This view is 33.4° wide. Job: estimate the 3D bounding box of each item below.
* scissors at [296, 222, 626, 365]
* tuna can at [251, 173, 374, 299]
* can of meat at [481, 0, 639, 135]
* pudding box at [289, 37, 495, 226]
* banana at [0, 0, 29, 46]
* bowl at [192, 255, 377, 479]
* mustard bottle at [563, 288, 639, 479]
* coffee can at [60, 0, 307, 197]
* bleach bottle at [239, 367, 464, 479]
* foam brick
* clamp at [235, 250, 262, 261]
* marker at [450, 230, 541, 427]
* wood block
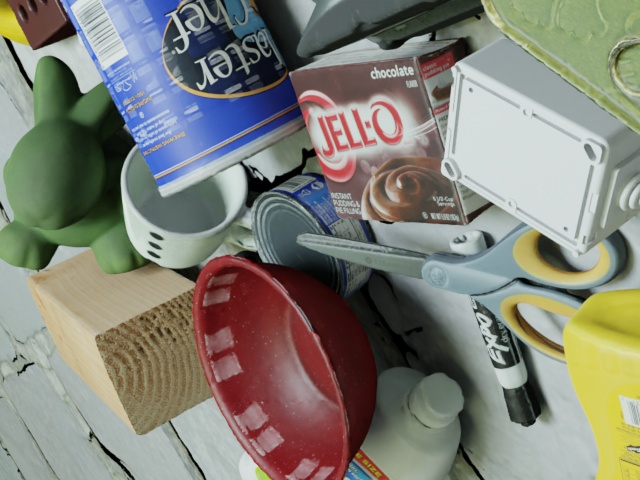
[{"bbox_3d":[0.074,0.004,0.560,0.202,0.016,0.096,26,130,23],"label":"scissors"},{"bbox_3d":[-0.005,0.001,0.686,0.086,0.033,0.086,35,142,33],"label":"tuna can"},{"bbox_3d":[0.123,-0.091,0.378,0.102,0.083,0.057,43,146,23],"label":"can of meat"},{"bbox_3d":[0.039,-0.057,0.569,0.114,0.039,0.090,4,119,53],"label":"pudding box"},{"bbox_3d":[-0.271,-0.197,0.867,0.198,0.037,0.069,35,176,25],"label":"banana"},{"bbox_3d":[-0.014,0.077,0.666,0.162,0.055,0.162,33,133,42],"label":"bowl"},{"bbox_3d":[0.178,0.118,0.509,0.096,0.058,0.191,5,122,38],"label":"mustard bottle"},{"bbox_3d":[-0.079,-0.110,0.628,0.103,0.102,0.140,-14,105,58],"label":"coffee can"},{"bbox_3d":[0.025,0.145,0.747,0.102,0.068,0.251,55,146,12],"label":"bleach bottle"},{"bbox_3d":[-0.185,-0.177,0.766,0.078,0.051,0.053,-13,106,57],"label":"foam brick"},{"bbox_3d":[-0.049,0.080,0.815,0.120,0.039,0.172,65,152,10],"label":"clamp"},{"bbox_3d":[0.100,0.052,0.599,0.020,0.020,0.121,4,120,53],"label":"marker"},{"bbox_3d":[-0.160,0.072,0.878,0.206,0.090,0.090,19,133,60],"label":"wood block"}]
